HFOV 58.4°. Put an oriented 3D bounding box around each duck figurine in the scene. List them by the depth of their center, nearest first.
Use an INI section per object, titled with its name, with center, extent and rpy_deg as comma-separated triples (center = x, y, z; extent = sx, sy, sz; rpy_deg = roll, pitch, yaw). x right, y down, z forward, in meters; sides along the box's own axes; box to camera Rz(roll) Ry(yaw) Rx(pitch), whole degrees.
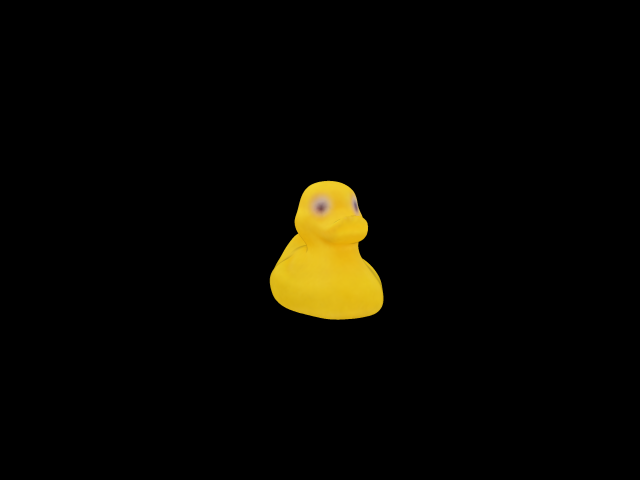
[duck figurine]
center = 0.004, 0.001, 0.400
extent = 0.078, 0.086, 0.104
rpy_deg = -4, 10, -23
